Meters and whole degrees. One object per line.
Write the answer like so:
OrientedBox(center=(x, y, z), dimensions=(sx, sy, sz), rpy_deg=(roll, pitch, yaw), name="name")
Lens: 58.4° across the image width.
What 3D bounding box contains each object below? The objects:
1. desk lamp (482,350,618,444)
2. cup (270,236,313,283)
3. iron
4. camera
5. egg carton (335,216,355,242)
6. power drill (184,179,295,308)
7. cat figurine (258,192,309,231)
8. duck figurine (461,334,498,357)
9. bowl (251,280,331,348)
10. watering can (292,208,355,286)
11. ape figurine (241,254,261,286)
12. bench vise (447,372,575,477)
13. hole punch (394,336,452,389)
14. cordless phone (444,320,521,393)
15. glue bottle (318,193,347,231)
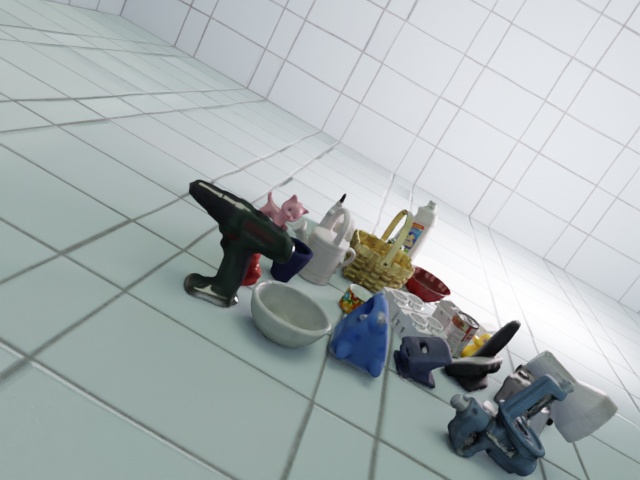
OrientedBox(center=(0.454, 0.344, 1.163), dimensions=(0.202, 0.213, 0.118), rpy_deg=(38, 20, 22), name="desk lamp")
OrientedBox(center=(-0.087, 0.044, 1.323), dimensions=(0.118, 0.095, 0.092), rpy_deg=(29, 19, -2), name="cup")
OrientedBox(center=(0.103, 0.172, 1.200), dimensions=(0.118, 0.141, 0.258), rpy_deg=(28, 19, -3), name="iron")
OrientedBox(center=(0.505, 0.368, 1.352), dimensions=(0.136, 0.100, 0.144), rpy_deg=(40, 21, 27), name="camera")
OrientedBox(center=(0.056, -0.038, 1.783), dimensions=(0.107, 0.069, 0.150), rpy_deg=(28, 19, -5), name="egg carton")
OrientedBox(center=(-0.175, 0.016, 1.088), dimensions=(0.230, 0.208, 0.075), rpy_deg=(23, 20, -19), name="power drill")
OrientedBox(center=(-0.101, -0.085, 1.598), dimensions=(0.127, 0.117, 0.067), rpy_deg=(32, 19, 7), name="cat figurine")
OrientedBox(center=(0.424, 0.283, 1.473), dimensions=(0.105, 0.086, 0.077), rpy_deg=(26, 19, -11), name="duck figurine")
OrientedBox(center=(-0.068, 0.154, 1.099), dimensions=(0.168, 0.074, 0.167), rpy_deg=(26, 19, -10), name="bowl")
OrientedBox(center=(0.014, 0.006, 1.413), dimensions=(0.173, 0.194, 0.100), rpy_deg=(12, 25, -42), name="watering can")
OrientedBox(center=(-0.155, 0.051, 1.209), dimensions=(0.078, 0.092, 0.076), rpy_deg=(30, 19, 2), name="ape figurine")
OrientedBox(center=(0.353, 0.326, 1.050), dimensions=(0.208, 0.219, 0.121), rpy_deg=(21, 21, -25), name="bench vise")
OrientedBox(center=(0.223, 0.253, 1.247), dimensions=(0.101, 0.091, 0.108), rpy_deg=(26, 19, -11), name="hole punch")
OrientedBox(center=(0.386, 0.255, 1.335), dimensions=(0.094, 0.185, 0.148), rpy_deg=(41, 22, 30), name="cordless phone")
OrientedBox(center=(0.032, -0.060, 1.643), dimensions=(0.037, 0.173, 0.078), rpy_deg=(35, 19, 15), name="glue bottle")
